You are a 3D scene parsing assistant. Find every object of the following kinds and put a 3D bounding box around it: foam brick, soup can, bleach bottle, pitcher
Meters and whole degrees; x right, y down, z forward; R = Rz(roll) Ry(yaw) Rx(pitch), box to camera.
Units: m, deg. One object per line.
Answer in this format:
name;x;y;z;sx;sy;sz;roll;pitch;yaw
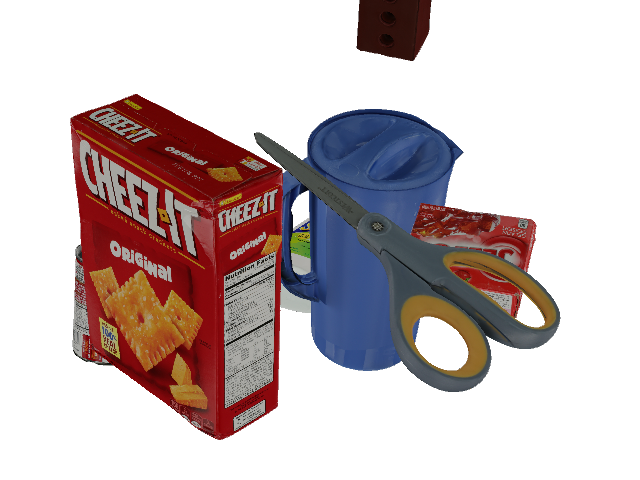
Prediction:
foam brick;0.063;-0.199;0.894;0.053;0.078;0.051;14;47;13
soup can;-0.197;0.058;1.000;0.068;0.102;0.068;6;21;-3
bleach bottle;0.018;-0.005;1.330;0.103;0.068;0.250;16;36;26
pitcher;0.039;0.009;1.020;0.149;0.243;0.144;15;39;14

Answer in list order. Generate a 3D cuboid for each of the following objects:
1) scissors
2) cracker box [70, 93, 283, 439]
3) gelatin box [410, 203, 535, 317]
scissors;0.027;0.011;0.563;0.202;0.016;0.096;27;52;15
cracker box;-0.109;0.021;0.798;0.164;0.214;0.071;29;41;35
gelatin box;0.108;0.013;0.784;0.089;0.073;0.030;10;-39;15
